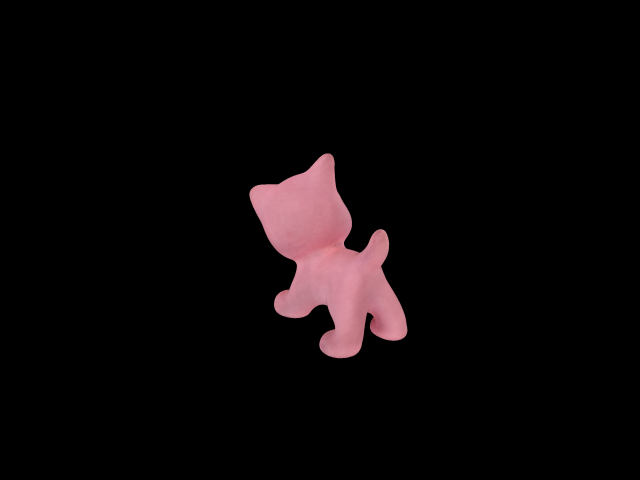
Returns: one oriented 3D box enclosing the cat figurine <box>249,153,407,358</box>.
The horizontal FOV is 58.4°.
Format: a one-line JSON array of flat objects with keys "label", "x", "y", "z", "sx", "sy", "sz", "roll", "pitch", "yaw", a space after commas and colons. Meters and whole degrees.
[{"label": "cat figurine", "x": 0.004, "y": 0.001, "z": 0.400, "sx": 0.067, "sy": 0.118, "sz": 0.127, "roll": -16, "pitch": 27, "yaw": -33}]
